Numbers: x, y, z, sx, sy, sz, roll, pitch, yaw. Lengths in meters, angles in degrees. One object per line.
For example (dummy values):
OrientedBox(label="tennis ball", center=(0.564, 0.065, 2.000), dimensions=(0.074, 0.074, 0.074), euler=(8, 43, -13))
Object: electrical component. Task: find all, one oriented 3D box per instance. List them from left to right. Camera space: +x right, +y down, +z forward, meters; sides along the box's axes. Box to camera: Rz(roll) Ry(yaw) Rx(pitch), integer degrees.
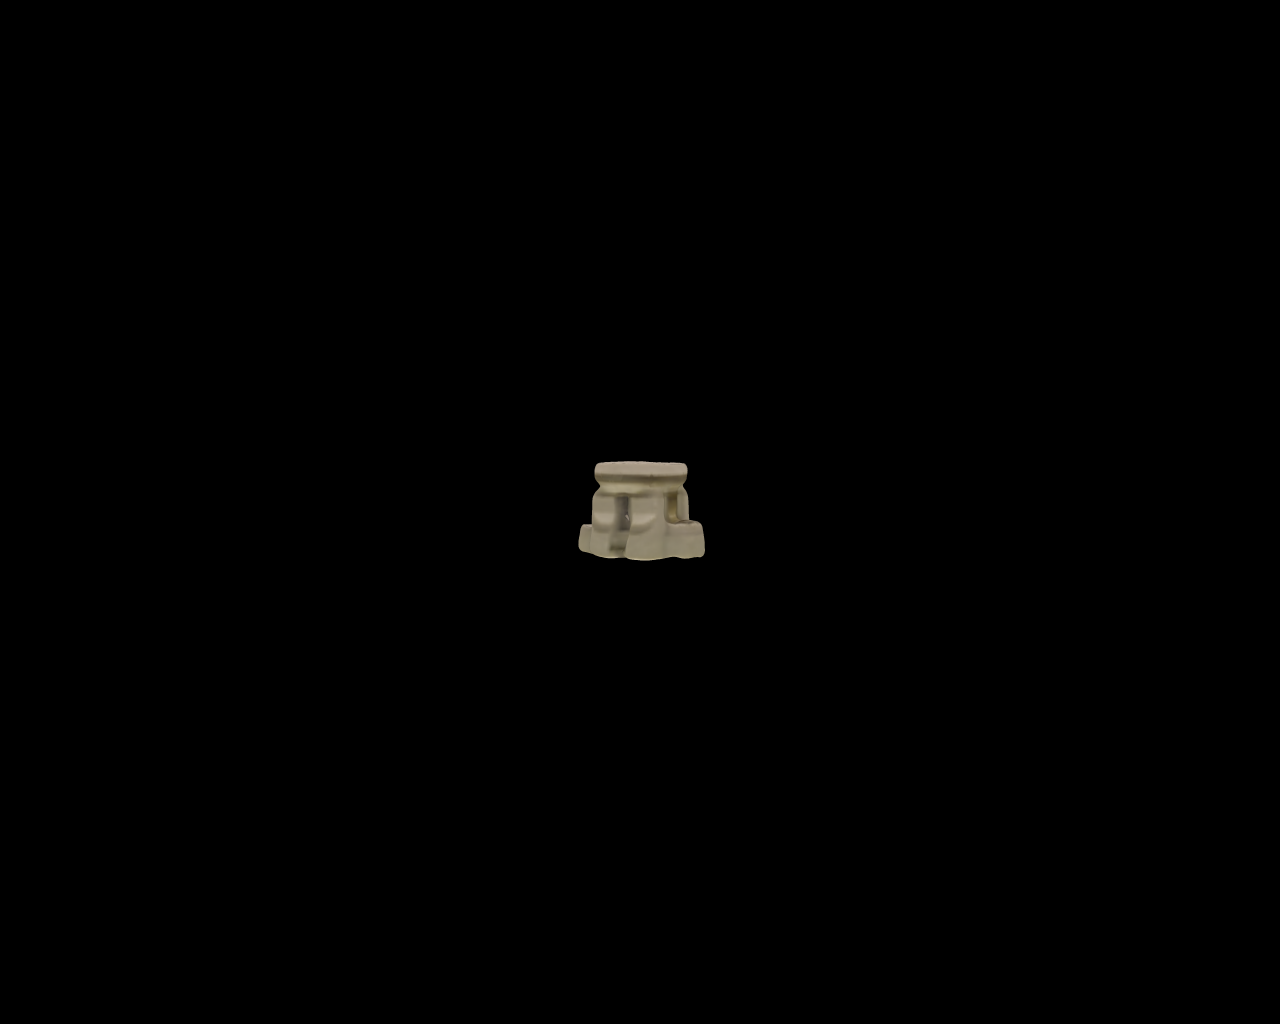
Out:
OrientedBox(label="electrical component", center=(0.001, -0.003, 0.650), dimensions=(0.078, 0.057, 0.058), euler=(2, 4, 31))
